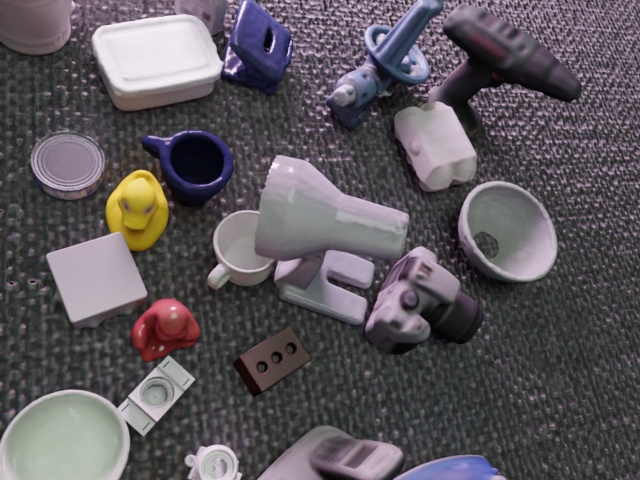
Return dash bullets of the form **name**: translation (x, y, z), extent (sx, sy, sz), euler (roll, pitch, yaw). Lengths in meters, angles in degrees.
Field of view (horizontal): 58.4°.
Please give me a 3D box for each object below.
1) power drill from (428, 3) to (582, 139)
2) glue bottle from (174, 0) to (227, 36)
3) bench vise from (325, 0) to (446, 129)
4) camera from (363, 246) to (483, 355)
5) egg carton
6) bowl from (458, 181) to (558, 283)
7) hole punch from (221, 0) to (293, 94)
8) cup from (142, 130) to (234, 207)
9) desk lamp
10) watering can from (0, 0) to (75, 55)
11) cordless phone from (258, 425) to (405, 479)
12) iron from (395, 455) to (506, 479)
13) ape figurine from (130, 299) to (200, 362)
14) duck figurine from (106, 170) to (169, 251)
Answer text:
- **power drill**: translation (0.273, -0.257, 0.923), extent (0.229, 0.208, 0.076), euler (43, 61, 1)
- **glue bottle**: translation (-0.166, -0.380, 0.831), extent (0.078, 0.173, 0.037), euler (32, 61, -5)
- **bench vise**: translation (0.112, -0.268, 0.861), extent (0.121, 0.219, 0.207), euler (30, 61, -6)
- **camera**: translation (0.154, 0.096, 0.790), extent (0.137, 0.100, 0.143), euler (33, 61, -4)
- **egg carton**: translation (0.183, -0.151, 0.924), extent (0.107, 0.069, 0.150), euler (-18, 75, -26)
- **bowl**: translation (0.279, -0.003, 0.894), extent (0.168, 0.074, 0.167), euler (8, 66, -17)
- **hole punch**: translation (-0.090, -0.295, 0.870), extent (0.101, 0.091, 0.108), euler (16, 63, -13)
- **cup**: translation (-0.178, -0.088, 0.747), extent (0.118, 0.094, 0.092), euler (24, 62, -10)
- **desk lamp**: translation (0.007, 0.003, 0.710), extent (0.203, 0.213, 0.118), euler (20, 62, -11)
- **watering can**: translation (-0.379, -0.330, 0.718), extent (0.101, 0.193, 0.173), euler (42, 61, 1)
- **cordless phone**: translation (0.006, 0.266, 0.614), extent (0.148, 0.184, 0.094), euler (-39, 85, -29)
- **iron**: translation (0.141, 0.327, 0.664), extent (0.259, 0.141, 0.118), euler (-29, 80, -28)
- **ape figurine**: translation (-0.177, 0.101, 0.669), extent (0.078, 0.092, 0.076), euler (17, 63, -13)
- **duck figurine**: translation (-0.227, -0.047, 0.717), extent (0.078, 0.086, 0.104), euler (9, 65, -17)
